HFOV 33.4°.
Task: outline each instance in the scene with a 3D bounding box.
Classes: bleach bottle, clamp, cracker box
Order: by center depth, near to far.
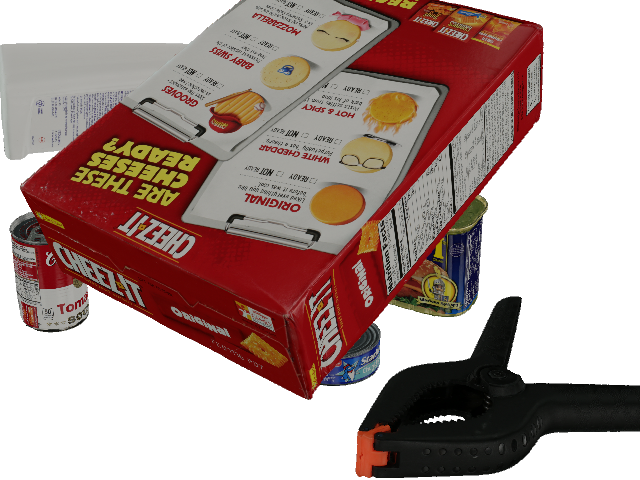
[{"bbox_3d":[-0.011,-0.044,0.534,0.164,0.072,0.213,23,56,30],"label":"cracker box"},{"bbox_3d":[0.101,0.090,0.638,0.209,0.036,0.165,-12,26,-27],"label":"clamp"},{"bbox_3d":[-0.145,-0.124,0.918,0.250,0.068,0.103,-4,-31,-17],"label":"bleach bottle"}]

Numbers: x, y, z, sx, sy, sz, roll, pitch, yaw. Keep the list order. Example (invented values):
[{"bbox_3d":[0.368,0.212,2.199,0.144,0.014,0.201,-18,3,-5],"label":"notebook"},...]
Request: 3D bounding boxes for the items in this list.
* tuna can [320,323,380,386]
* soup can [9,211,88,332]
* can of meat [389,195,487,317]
[{"bbox_3d":[0.014,0.103,1.013,0.086,0.034,0.086,-2,23,1],"label":"tuna can"},{"bbox_3d":[-0.263,0.030,1.040,0.068,0.102,0.068,1,28,-1],"label":"soup can"},{"bbox_3d":[0.073,0.005,0.816,0.102,0.084,0.057,15,36,25],"label":"can of meat"}]
